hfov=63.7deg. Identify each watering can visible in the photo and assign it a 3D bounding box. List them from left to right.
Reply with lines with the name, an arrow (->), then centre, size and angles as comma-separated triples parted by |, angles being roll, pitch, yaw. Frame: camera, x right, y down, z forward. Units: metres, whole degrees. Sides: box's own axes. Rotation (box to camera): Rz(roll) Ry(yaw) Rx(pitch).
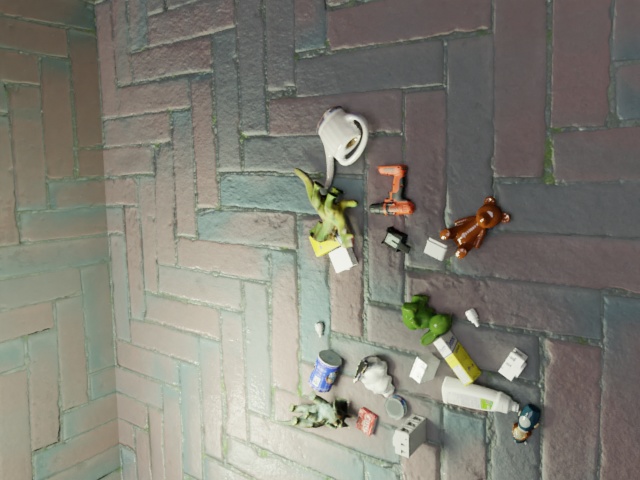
watering can -> 0.061, -0.378, 2.022 | 0.227, 0.105, 0.341 | 57, 133, 18

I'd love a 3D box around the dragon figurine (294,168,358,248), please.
dragon figurine -> 0.006, -0.103, 2.051 | 0.415, 0.122, 0.239 | 37, 117, 36

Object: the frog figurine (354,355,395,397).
frog figurine -> 0.225, 0.531, 2.012 | 0.159, 0.124, 0.136 | 26, 106, -7
